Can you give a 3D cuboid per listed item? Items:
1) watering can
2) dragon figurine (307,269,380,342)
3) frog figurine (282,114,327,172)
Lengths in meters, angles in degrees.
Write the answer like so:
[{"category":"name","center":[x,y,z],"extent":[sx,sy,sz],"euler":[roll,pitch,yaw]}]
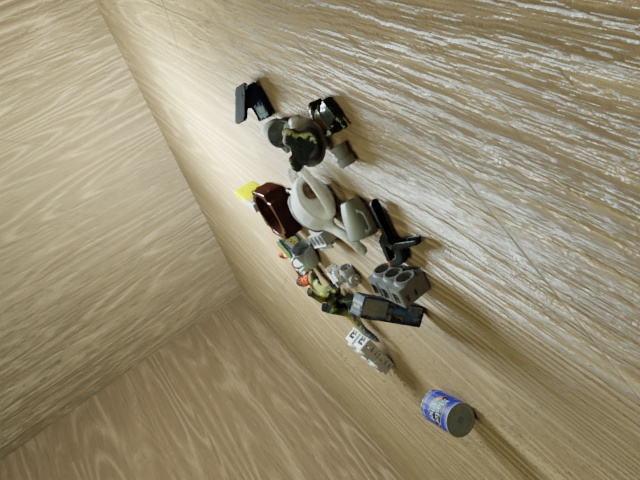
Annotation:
[{"category":"watering can","center":[0.005,-0.077,1.523],"extent":[0.349,0.105,0.221],"euler":[54,164,8]},{"category":"dragon figurine","center":[0.082,0.253,1.977],"extent":[0.414,0.122,0.240],"euler":[46,178,18]},{"category":"frog figurine","center":[-0.039,-0.266,1.360],"extent":[0.136,0.121,0.162],"euler":[53,-160,-18]}]
